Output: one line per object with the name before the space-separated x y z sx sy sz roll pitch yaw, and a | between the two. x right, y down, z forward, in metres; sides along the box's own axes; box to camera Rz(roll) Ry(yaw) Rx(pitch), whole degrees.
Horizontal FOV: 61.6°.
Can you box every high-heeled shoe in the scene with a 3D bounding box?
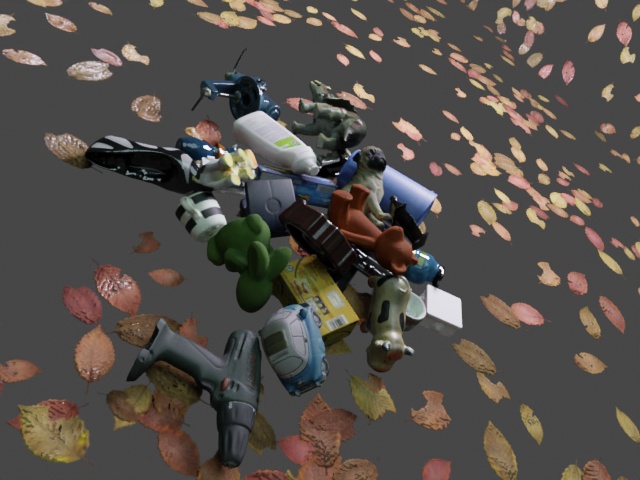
high-heeled shoe | -0.350 -0.141 1.096 0.249 0.086 0.145 32 31 17

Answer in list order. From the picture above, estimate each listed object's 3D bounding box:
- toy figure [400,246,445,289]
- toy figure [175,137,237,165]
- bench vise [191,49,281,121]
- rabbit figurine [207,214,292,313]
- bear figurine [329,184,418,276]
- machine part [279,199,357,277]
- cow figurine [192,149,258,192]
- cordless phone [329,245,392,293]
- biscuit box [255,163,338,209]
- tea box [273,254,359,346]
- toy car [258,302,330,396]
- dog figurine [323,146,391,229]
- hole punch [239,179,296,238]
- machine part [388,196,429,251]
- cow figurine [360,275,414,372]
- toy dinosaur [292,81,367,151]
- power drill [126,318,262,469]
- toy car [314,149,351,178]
toy figure | 0.202 0.048 1.258 0.180 0.082 0.089 24 20 2
toy figure | -0.254 -0.200 1.240 0.154 0.064 0.058 8 8 -31
bench vise | -0.221 -0.387 1.398 0.240 0.129 0.224 -10 58 -48
rabbit figurine | -0.122 0.048 1.023 0.121 0.159 0.170 6 61 -40
bear figurine | 0.115 -0.018 1.106 0.196 0.131 0.120 26 27 27
machine part | -0.002 -0.003 1.091 0.179 0.179 0.056 42 78 12
cow figurine | -0.192 -0.142 1.111 0.167 0.098 0.068 -50 121 -69
cordless phone | 0.085 0.090 1.160 0.147 0.088 0.184 36 52 5
biscuit box | -0.060 -0.127 1.271 0.202 0.059 0.063 10 20 -26
tea box | -0.013 0.120 1.051 0.098 0.068 0.170 -16 58 -30
toy car | -0.055 0.182 0.927 0.102 0.109 0.162 34 35 -51
dog figurine | 0.079 -0.123 1.271 0.172 0.121 0.190 -4 76 -17
hole punch | -0.109 -0.068 1.160 0.142 0.092 0.116 -5 58 -23
machine part | 0.195 -0.034 1.228 0.039 0.084 0.139 -13 45 -21
cow figurine | 0.136 0.163 1.060 0.085 0.127 0.195 17 75 -17
toy dinosaur | 0.051 -0.302 1.414 0.192 0.131 0.405 -6 32 -24
power drill | -0.190 0.219 0.845 0.207 0.086 0.232 21 40 -7
toy car | 0.005 -0.189 1.377 0.202 0.073 0.056 -24 68 -44
